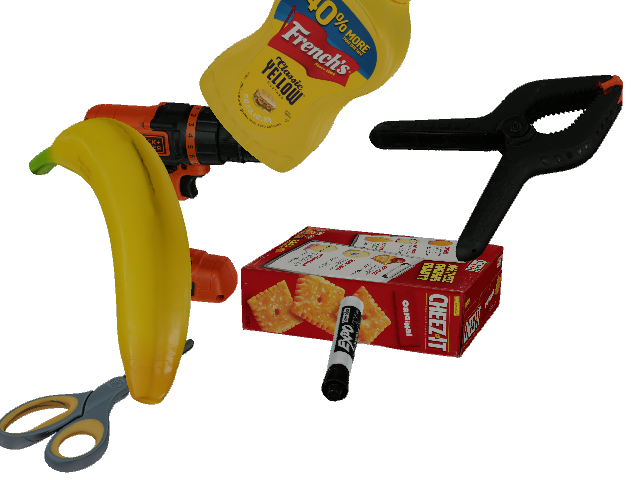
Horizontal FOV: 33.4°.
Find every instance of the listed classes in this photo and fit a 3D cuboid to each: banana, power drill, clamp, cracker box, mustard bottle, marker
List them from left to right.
[{"bbox_3d":[-0.097,-0.008,0.531,0.037,0.070,0.198,12,30,-36],"label":"banana"},{"bbox_3d":[-0.118,-0.036,0.975,0.184,0.188,0.057,6,29,13],"label":"power drill"},{"bbox_3d":[0.005,-0.136,0.733,0.192,0.096,0.058,-41,1,35],"label":"mustard bottle"},{"bbox_3d":[0.017,0.078,0.783,0.020,0.020,0.121,0,27,9],"label":"marker"},{"bbox_3d":[0.053,0.046,1.027,0.214,0.072,0.164,6,17,21],"label":"cracker box"},{"bbox_3d":[0.163,-0.073,0.882,0.210,0.164,0.036,-21,-38,-2],"label":"clamp"}]

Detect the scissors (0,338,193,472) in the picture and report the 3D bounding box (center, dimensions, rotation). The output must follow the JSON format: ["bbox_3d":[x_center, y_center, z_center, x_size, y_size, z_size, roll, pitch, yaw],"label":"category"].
[{"bbox_3d":[-0.164,0.135,0.878,0.201,0.016,0.096,-18,37,-36],"label":"scissors"}]
